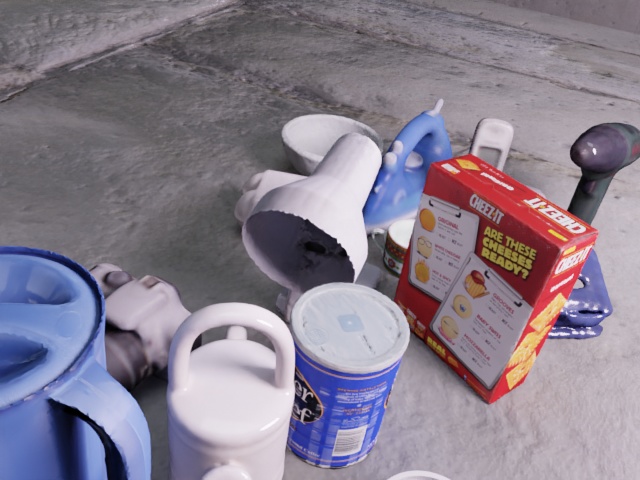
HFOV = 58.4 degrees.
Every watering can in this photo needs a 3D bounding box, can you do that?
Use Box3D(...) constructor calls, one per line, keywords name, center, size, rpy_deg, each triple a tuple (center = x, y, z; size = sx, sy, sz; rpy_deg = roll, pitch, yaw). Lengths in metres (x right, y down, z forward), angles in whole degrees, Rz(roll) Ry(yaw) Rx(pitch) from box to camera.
Box3D(name="watering can", center=(-0.068, 0.131, 0.450), size=(0.101, 0.194, 0.172), rpy_deg=(-11, 41, -25))

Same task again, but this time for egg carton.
Box3D(name="egg carton", center=(-0.040, -0.042, 0.797), size=(0.150, 0.069, 0.107), rpy_deg=(10, 36, 1))

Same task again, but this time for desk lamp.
Box3D(name="desk lamp", center=(0.006, 0.002, 0.625), size=(0.117, 0.213, 0.203), rpy_deg=(19, 37, 14))

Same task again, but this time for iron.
Box3D(name="iron", center=(0.131, -0.119, 0.878), size=(0.118, 0.141, 0.259), rpy_deg=(24, 39, 19))

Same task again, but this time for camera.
Box3D(name="camera", center=(-0.205, 0.094, 0.549), size=(0.143, 0.101, 0.137), rpy_deg=(24, 39, 19))

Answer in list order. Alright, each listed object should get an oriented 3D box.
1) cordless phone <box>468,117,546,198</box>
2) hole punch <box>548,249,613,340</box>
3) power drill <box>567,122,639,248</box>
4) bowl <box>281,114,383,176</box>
Box3D(name="cordless phone", center=(0.261, -0.076, 0.812), size=(0.147, 0.185, 0.094), rpy_deg=(8, 36, -2))
Box3D(name="hole punch", center=(0.304, 0.062, 0.715), size=(0.109, 0.091, 0.101), rpy_deg=(1, 37, -11))
Box3D(name="power drill", center=(0.382, -0.073, 0.815), size=(0.075, 0.208, 0.230), rpy_deg=(33, 42, 29))
Box3D(name="bowl", center=(0.016, -0.138, 0.934), size=(0.167, 0.075, 0.167), rpy_deg=(6, 36, -4))
